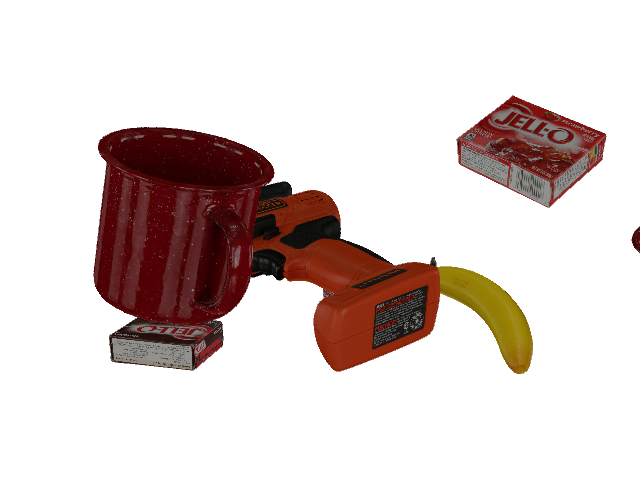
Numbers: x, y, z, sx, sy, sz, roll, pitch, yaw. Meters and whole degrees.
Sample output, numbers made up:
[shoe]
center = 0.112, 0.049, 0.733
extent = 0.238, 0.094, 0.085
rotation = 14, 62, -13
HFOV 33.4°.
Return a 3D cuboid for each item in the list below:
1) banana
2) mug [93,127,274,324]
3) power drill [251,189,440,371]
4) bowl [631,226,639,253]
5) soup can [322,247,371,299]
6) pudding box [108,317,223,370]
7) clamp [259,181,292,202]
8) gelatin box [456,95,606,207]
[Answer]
[banana]
center = 0.168, 0.073, 1.116
extent = 0.069, 0.037, 0.198
rotation = -38, 40, -13
[mug]
center = -0.070, -0.003, 0.565
extent = 0.093, 0.081, 0.117
rotation = -6, 27, -37
[power drill]
center = -0.022, 0.024, 0.769
extent = 0.184, 0.057, 0.188
rotation = -19, 34, -34
[bowl]
center = 0.404, 0.025, 1.103
extent = 0.162, 0.055, 0.162
rotation = -4, 22, 1
[soup can]
center = 0.035, 0.066, 1.316
extent = 0.068, 0.102, 0.068
rotation = -1, 31, 0
[pudding box]
center = -0.186, 0.122, 1.296
extent = 0.114, 0.039, 0.090
rotation = 2, 13, 18
[clamp]
center = -0.148, -0.030, 1.054
extent = 0.165, 0.036, 0.209
rotation = 23, 41, 22
[gelatin box]
center = 0.162, -0.071, 0.824
extent = 0.089, 0.030, 0.073
rotation = 31, 53, 33
